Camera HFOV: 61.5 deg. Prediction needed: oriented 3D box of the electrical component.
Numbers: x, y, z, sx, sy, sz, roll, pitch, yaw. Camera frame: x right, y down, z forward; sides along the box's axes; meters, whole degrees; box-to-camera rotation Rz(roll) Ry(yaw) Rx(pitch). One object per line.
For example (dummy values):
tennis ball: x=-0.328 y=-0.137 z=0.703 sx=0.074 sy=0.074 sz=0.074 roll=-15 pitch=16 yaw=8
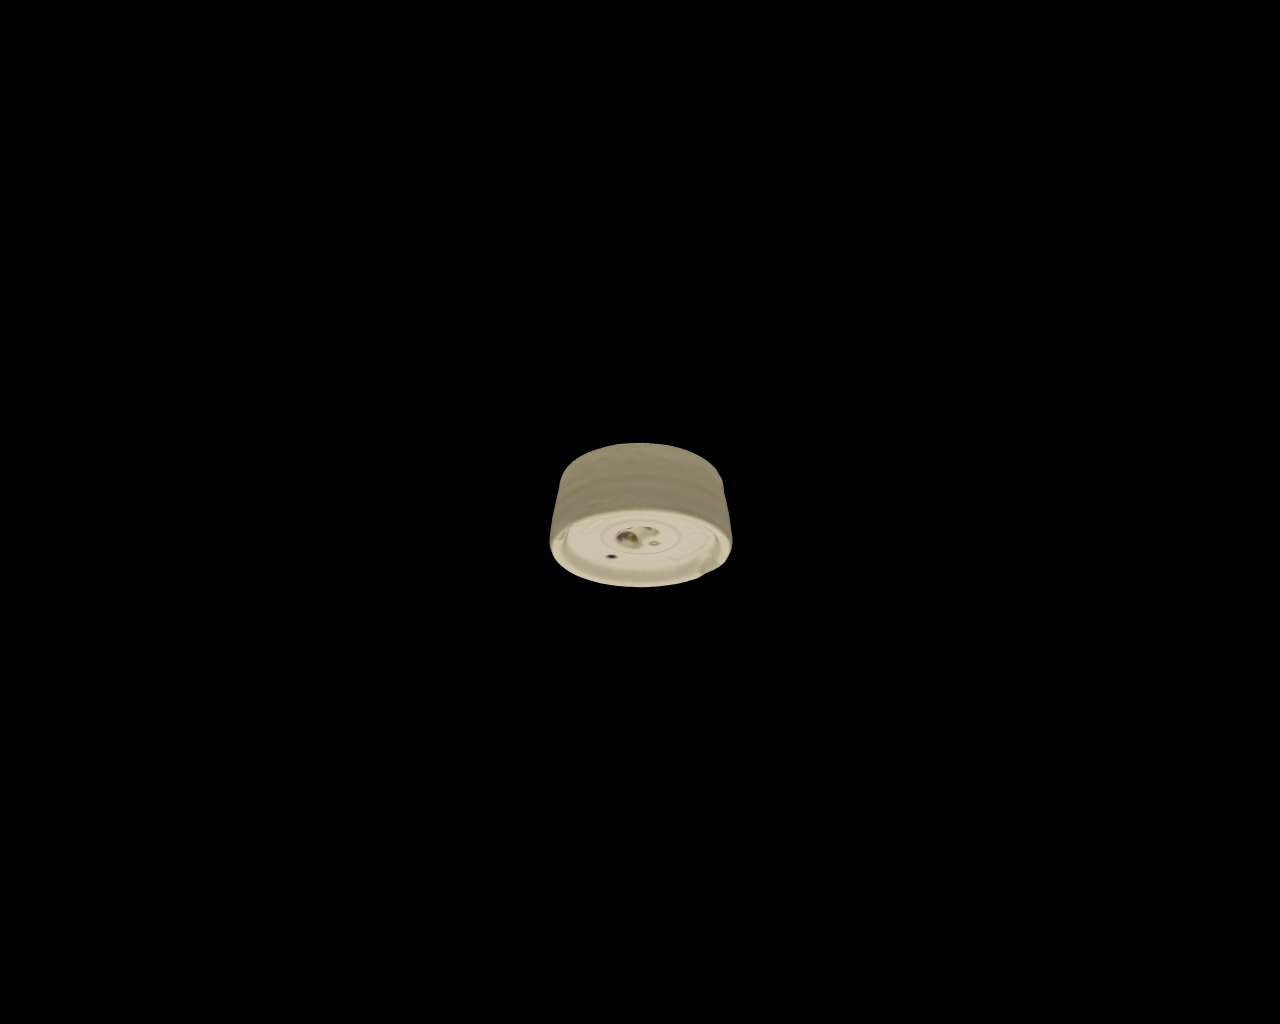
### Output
electrical component: x=0.001 y=-0.003 z=0.650 sx=0.108 sy=0.060 sz=0.108 roll=0 pitch=-28 yaw=0
